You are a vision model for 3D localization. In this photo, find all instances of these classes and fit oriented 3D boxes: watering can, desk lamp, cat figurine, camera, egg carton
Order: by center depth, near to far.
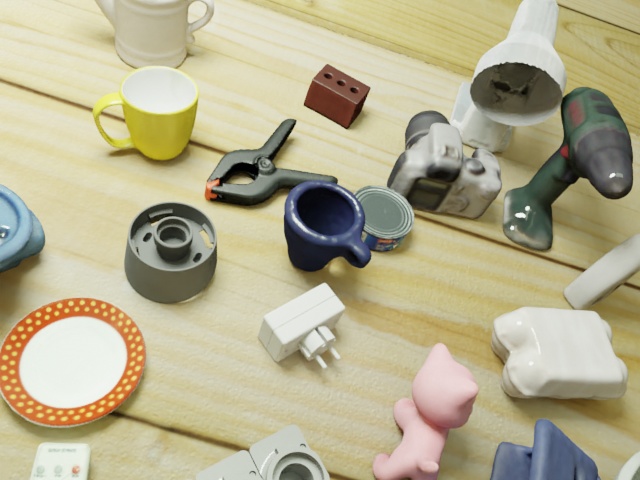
[{"bbox_3d":[0.110,0.171,0.548,0.067,0.117,0.128,24,52,1],"label":"cat figurine"},{"bbox_3d":[0.273,0.132,0.657,0.150,0.069,0.107,4,54,-14],"label":"egg carton"},{"bbox_3d":[-0.231,-0.332,0.760,0.173,0.194,0.100,-14,60,-25],"label":"watering can"},{"bbox_3d":[0.171,-0.116,0.788,0.143,0.101,0.137,11,52,-9],"label":"camera"},{"bbox_3d":[0.269,-0.229,0.829,0.118,0.213,0.203,22,51,-1],"label":"desk lamp"}]

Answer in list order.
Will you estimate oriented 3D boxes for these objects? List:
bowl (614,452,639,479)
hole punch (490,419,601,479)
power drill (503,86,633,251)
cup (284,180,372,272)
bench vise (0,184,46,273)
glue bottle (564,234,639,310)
[{"bbox_3d":[0.344,0.294,0.557,0.167,0.074,0.167,9,53,-11],"label":"bowl"},{"bbox_3d":[0.226,0.241,0.549,0.101,0.091,0.109,24,52,1],"label":"hole punch"},{"bbox_3d":[0.320,-0.083,0.741,0.075,0.208,0.230,19,52,-3],"label":"power drill"},{"bbox_3d":[0.006,0.002,0.653,0.092,0.095,0.117,-33,70,-33],"label":"cup"},{"bbox_3d":[-0.332,-0.003,0.472,0.121,0.219,0.208,26,52,3],"label":"bench vise"},{"bbox_3d":[0.376,0.025,0.702,0.078,0.173,0.037,-19,62,-28],"label":"glue bottle"}]
